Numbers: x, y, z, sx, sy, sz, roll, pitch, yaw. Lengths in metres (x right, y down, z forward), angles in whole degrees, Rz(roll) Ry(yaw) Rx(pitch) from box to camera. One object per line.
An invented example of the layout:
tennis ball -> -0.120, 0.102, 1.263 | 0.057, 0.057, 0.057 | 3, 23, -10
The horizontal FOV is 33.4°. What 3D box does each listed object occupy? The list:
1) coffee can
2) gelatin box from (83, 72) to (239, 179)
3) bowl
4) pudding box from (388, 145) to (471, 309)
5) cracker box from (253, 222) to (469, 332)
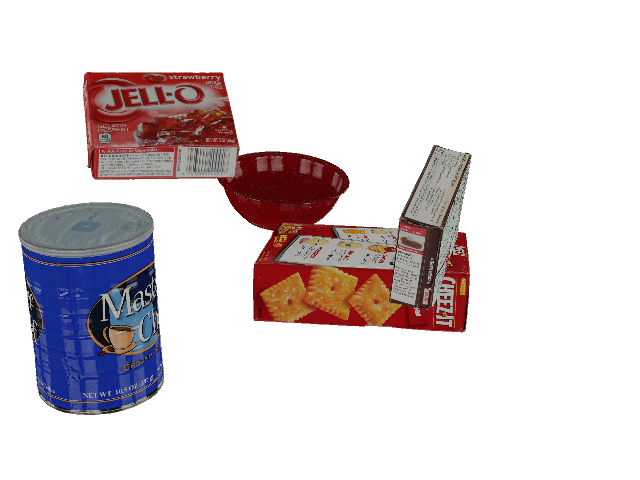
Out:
coffee can -> -0.180, 0.052, 0.849 | 0.103, 0.140, 0.103 | -1, 22, 0
gelatin box -> -0.099, -0.072, 0.655 | 0.089, 0.030, 0.073 | -1, 45, -15
bowl -> -0.048, -0.055, 1.299 | 0.162, 0.055, 0.162 | 4, 26, -2
pudding box -> 0.091, -0.011, 0.882 | 0.039, 0.090, 0.113 | 12, 39, 12
cracker box -> 0.047, 0.037, 1.125 | 0.214, 0.072, 0.164 | 3, 16, 6
